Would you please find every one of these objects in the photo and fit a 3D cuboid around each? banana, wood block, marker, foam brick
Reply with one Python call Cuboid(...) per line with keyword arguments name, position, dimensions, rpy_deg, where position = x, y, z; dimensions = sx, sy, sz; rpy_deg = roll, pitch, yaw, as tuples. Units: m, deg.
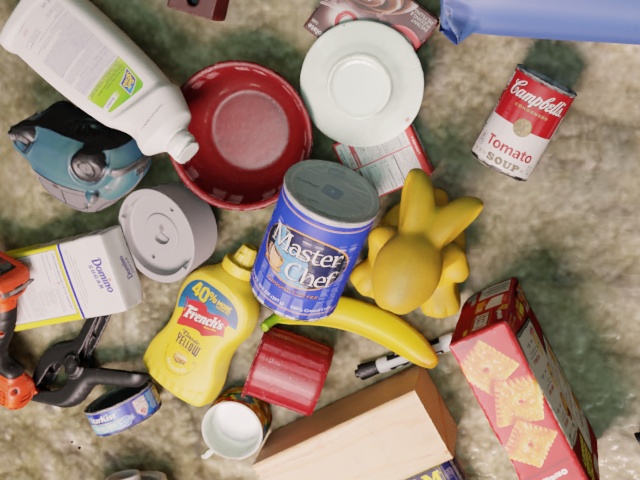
Cuboid(name="banana", position=(0.036, 0.095, 1.179), dimensions=(0.198, 0.069, 0.037), rpy_deg=(11, 145, 1))
Cuboid(name="wood block", position=(0.041, 0.231, 1.195), dimensions=(0.206, 0.090, 0.090), rpy_deg=(-28, 97, 16))
Cuboid(name="marker", position=(0.095, 0.132, 1.197), dimensions=(0.121, 0.020, 0.020), rpy_deg=(-21, 98, 15))
Cuboid(name="foam brick", position=(-0.121, -0.276, 1.126), dimensions=(0.053, 0.051, 0.078), rpy_deg=(19, 106, 7))

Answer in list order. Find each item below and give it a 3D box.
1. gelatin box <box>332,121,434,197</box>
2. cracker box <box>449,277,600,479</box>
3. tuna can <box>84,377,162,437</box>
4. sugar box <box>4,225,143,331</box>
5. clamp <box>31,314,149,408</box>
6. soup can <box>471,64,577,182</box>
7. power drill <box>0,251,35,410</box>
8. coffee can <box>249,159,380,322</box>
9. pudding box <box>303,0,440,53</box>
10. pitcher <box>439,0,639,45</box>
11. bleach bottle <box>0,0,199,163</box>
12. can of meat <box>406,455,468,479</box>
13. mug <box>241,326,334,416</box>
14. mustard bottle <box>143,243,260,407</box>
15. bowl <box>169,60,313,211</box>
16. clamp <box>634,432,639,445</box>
Cuboid(name="gelatin box", position=(0.067, -0.088, 1.145), dimensions=(0.089, 0.030, 0.073), rpy_deg=(-23, 99, 16))
Cuboid(name="cracker box", position=(0.215, 0.163, 1.106), dimensions=(0.072, 0.164, 0.213), rpy_deg=(-25, 97, 18))
Cuboid(name="tuna can", position=(-0.229, 0.195, 1.244), dimensions=(0.086, 0.086, 0.034), rpy_deg=(-21, 100, 15))
Cuboid(name="sugar box", position=(-0.290, 0.045, 1.220), dimensions=(0.176, 0.048, 0.093), rpy_deg=(-11, 102, 28))
Cuboid(name="clamp", position=(-0.274, 0.153, 1.253), dimensions=(0.172, 0.039, 0.120), rpy_deg=(-42, 60, 21))
Cuboid(name="soup can", position=(0.207, -0.119, 1.089), dimensions=(0.068, 0.068, 0.102), rpy_deg=(29, 108, 3))
Cuboid(name="power drill", position=(-0.405, 0.090, 1.240), dimensions=(0.184, 0.057, 0.188), rpy_deg=(26, 126, 18))
Cuboid(name="coffee can", position=(-0.007, 0.001, 1.122), dimensions=(0.103, 0.102, 0.140), rpy_deg=(25, 127, 4))
Cuboid(name="pudding box", position=(0.054, -0.226, 1.109), dimensions=(0.113, 0.039, 0.090), rpy_deg=(38, 108, 1))
Cuboid(name="pitcher", position=(0.238, -0.263, 1.026), dimensions=(0.243, 0.145, 0.149), rpy_deg=(8, 117, 6))
Cuboid(name="bleach bottle", position=(-0.226, -0.167, 1.132), dimensions=(0.251, 0.068, 0.103), rpy_deg=(44, 108, 15))
Cuboid(name="can of meat", position=(0.120, 0.287, 1.211), dimensions=(0.102, 0.057, 0.084), rpy_deg=(-27, 100, 16))
Cuboid(name="mug", position=(-0.037, 0.153, 1.200), dimensions=(0.081, 0.093, 0.117), rpy_deg=(20, 136, 1))
Cuboid(name="mustard bottle", position=(-0.121, 0.087, 1.209), dimensions=(0.096, 0.058, 0.192), rpy_deg=(36, 108, 20))
Cuboid(name="bowl", position=(-0.082, -0.115, 1.155), dimensions=(0.162, 0.055, 0.162), rpy_deg=(3, 104, 11))
Cuboid(name="clamp", position=(0.401, 0.308, 1.168), dimensions=(0.210, 0.036, 0.165), rpy_deg=(18, 106, 4))
